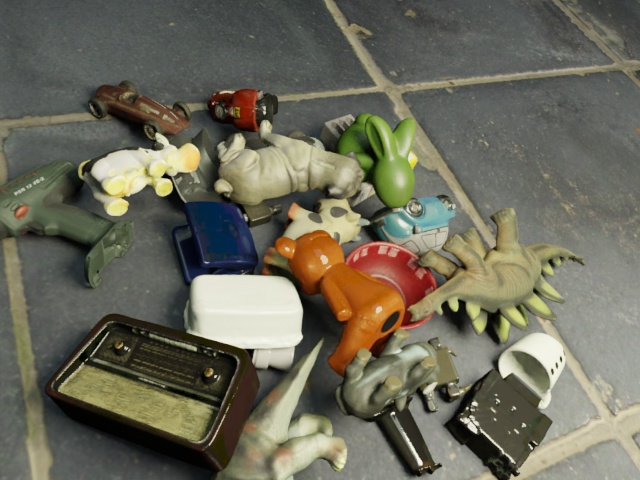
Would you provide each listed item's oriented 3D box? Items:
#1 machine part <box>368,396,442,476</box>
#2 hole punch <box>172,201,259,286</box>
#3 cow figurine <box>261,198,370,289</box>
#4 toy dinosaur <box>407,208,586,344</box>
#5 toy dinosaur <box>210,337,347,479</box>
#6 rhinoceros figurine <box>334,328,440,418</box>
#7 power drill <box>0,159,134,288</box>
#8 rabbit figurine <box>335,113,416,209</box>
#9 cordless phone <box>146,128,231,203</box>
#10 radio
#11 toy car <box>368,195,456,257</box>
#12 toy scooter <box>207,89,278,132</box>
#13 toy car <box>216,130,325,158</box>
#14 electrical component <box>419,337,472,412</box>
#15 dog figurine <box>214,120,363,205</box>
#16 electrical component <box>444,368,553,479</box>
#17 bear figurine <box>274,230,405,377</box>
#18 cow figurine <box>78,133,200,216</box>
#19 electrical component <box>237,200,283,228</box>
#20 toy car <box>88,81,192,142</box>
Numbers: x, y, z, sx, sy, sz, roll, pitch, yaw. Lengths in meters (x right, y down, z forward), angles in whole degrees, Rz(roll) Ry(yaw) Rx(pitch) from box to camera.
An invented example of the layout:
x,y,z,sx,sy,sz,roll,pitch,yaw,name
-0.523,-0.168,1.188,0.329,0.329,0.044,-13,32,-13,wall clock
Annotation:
x,y,z,sx,sy,sz,roll,pitch,yaw,name
0.116,0.263,0.753,0.084,0.039,0.139,-15,58,-35,machine part
-0.156,0.000,0.823,0.116,0.092,0.142,-12,66,-27,hole punch
-0.002,-0.003,0.881,0.127,0.085,0.195,27,55,2,cow figurine
0.315,0.056,0.909,0.471,0.105,0.198,-21,80,-36,toy dinosaur
-0.067,0.300,0.628,0.192,0.131,0.405,5,47,-14,toy dinosaur
0.102,0.184,0.716,0.073,0.112,0.190,36,28,33,rhinoceros figurine
-0.397,-0.011,0.780,0.207,0.085,0.232,23,49,10,power drill
0.108,-0.128,0.887,0.121,0.159,0.170,-5,37,-25,rabbit figurine
-0.253,-0.098,0.892,0.184,0.088,0.147,-19,62,-15,cordless phone
-0.196,0.177,0.654,0.230,0.073,0.131,12,49,18,radio
0.168,-0.018,0.942,0.161,0.109,0.103,-7,82,-34,toy car
-0.150,-0.245,0.999,0.135,0.075,0.184,2,19,-1,toy scooter
-0.089,-0.160,0.981,0.202,0.056,0.074,-8,34,-21,toy car
0.181,0.202,0.815,0.078,0.045,0.102,-25,58,2,electrical component
-0.047,-0.095,0.841,0.191,0.121,0.172,23,59,28,dog figurine
0.266,0.260,0.787,0.115,0.058,0.134,42,55,12,electrical component
0.019,0.076,0.759,0.196,0.131,0.120,34,29,30,bear figurine
-0.270,-0.111,0.812,0.098,0.068,0.167,37,50,27,cow figurine
-0.114,-0.055,0.924,0.094,0.021,0.063,-20,62,-26,electrical component
-0.319,-0.233,0.951,0.202,0.053,0.089,24,46,24,toy car
